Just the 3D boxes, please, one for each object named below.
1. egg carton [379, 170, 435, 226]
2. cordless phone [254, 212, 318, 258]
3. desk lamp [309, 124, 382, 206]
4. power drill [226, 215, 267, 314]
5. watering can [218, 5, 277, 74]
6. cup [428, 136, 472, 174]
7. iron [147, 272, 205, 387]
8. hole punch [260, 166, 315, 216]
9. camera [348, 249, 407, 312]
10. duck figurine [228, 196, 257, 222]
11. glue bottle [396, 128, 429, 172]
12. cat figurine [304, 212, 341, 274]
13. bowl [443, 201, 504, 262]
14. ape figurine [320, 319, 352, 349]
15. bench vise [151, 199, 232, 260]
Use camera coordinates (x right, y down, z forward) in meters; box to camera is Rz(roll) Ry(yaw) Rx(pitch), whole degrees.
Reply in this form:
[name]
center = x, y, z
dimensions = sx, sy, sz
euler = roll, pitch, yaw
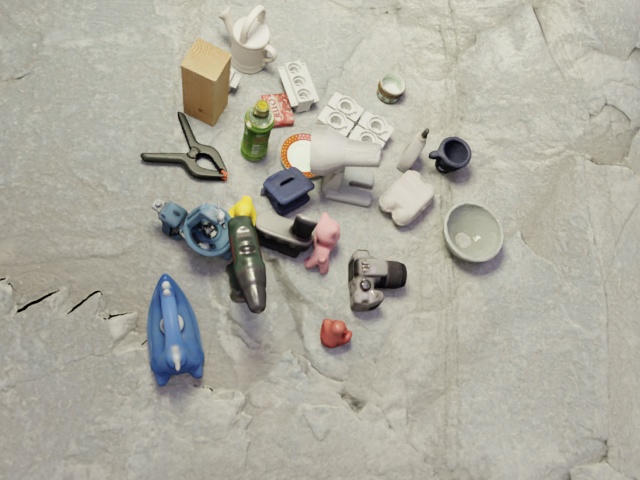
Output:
[egg carton]
center = 0.229, -0.109, 1.500
dimensions = 0.107, 0.069, 0.150
euler = 44, 68, 5
[cordless phone]
center = -0.077, -0.038, 1.345
dimensions = 0.147, 0.185, 0.094
euler = 16, 69, -6
[desk lamp]
center = 0.059, -0.187, 1.411
dimensions = 0.203, 0.213, 0.118
euler = 11, 69, -8
[power drill]
center = -0.163, 0.071, 1.275
dimensions = 0.076, 0.208, 0.229
euler = -9, 73, -15
[watering can]
center = -0.186, -0.532, 1.486
dimensions = 0.173, 0.194, 0.101
euler = 16, 69, -6
[cup]
center = 0.337, -0.218, 1.548
dimensions = 0.118, 0.095, 0.091
euler = -8, 73, -15
[iron]
center = -0.322, 0.177, 1.240
dimensions = 0.119, 0.141, 0.258
euler = -10, 74, -15
[hole punch]
center = -0.082, -0.130, 1.426
dimensions = 0.109, 0.091, 0.101
euler = -32, 80, -20
[camera]
center = 0.143, 0.096, 1.393
dimensions = 0.137, 0.100, 0.143
euler = 3, 71, -11
[duck figurine]
center = -0.187, -0.058, 1.381
dimensions = 0.077, 0.086, 0.104
euler = 17, 68, -6
[glue bottle]
center = 0.251, -0.246, 1.496
dimensions = 0.037, 0.173, 0.078
euler = 26, 68, -2
[cat figurine]
center = 0.013, 0.005, 1.386
dimensions = 0.067, 0.117, 0.128
euler = 16, 69, -6
[bowl]
center = 0.389, -0.013, 1.499
dimensions = 0.167, 0.074, 0.167
euler = 4, 70, -11
[ape figurine]
center = 0.038, 0.212, 1.334
dimensions = 0.076, 0.092, 0.078
euler = -39, 83, -21
[bench vise]
center = -0.282, -0.033, 1.279
dimensions = 0.207, 0.219, 0.121
euler = 10, 69, -9
